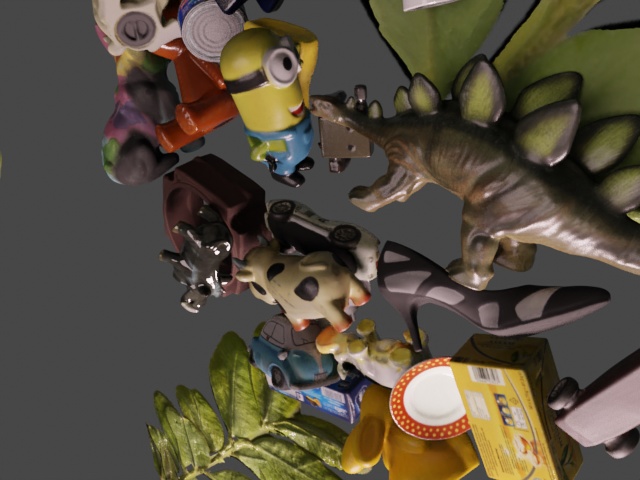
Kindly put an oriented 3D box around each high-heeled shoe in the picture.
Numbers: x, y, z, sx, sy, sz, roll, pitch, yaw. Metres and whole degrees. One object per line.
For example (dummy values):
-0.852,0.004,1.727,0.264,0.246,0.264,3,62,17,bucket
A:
0.176,0.039,0.602,0.249,0.086,0.145,-20,-113,32,high-heeled shoe

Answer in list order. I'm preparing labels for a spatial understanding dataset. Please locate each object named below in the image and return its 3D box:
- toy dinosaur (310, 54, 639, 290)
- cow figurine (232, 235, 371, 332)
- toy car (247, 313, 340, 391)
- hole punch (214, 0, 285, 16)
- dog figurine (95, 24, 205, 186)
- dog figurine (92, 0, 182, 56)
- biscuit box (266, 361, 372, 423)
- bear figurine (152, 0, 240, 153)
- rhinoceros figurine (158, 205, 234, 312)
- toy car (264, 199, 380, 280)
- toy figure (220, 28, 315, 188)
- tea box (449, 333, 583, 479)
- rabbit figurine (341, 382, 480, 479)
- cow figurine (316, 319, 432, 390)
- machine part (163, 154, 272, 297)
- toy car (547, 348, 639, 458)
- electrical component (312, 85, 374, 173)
0.179,-0.051,0.494,0.472,0.105,0.198,32,-49,22,toy dinosaur
-0.037,0.054,0.715,0.195,0.085,0.127,-9,-61,55,cow figurine
-0.041,0.163,0.835,0.162,0.109,0.102,20,-74,52,toy car
-0.082,-0.327,0.602,0.116,0.092,0.142,-36,-97,47,hole punch
-0.287,-0.215,0.821,0.109,0.191,0.219,20,-37,45,dog figurine
-0.241,-0.347,0.684,0.172,0.121,0.191,-38,-121,10,dog figurine
-0.006,0.234,0.896,0.203,0.063,0.059,7,-62,43,biscuit box
-0.193,-0.241,0.741,0.120,0.132,0.195,-12,-69,51,bear figurine
-0.179,0.034,0.816,0.112,0.073,0.190,38,-44,7,rhinoceros figurine
-0.002,-0.002,0.748,0.202,0.056,0.073,24,-44,36,toy car
-0.055,-0.146,0.611,0.089,0.082,0.179,-8,-48,2,toy figure
0.229,0.199,0.624,0.098,0.068,0.169,-4,-68,48,tea box
0.108,0.282,0.761,0.173,0.162,0.121,63,-23,22,rabbit figurine
0.076,0.167,0.758,0.168,0.068,0.098,3,-52,37,cow figurine
-0.171,-0.021,0.888,0.202,0.087,0.200,36,-44,27,machine part
0.308,0.138,0.516,0.089,0.053,0.202,36,-47,10,toy car
0.027,-0.133,0.646,0.078,0.045,0.102,-5,-64,17,electrical component
